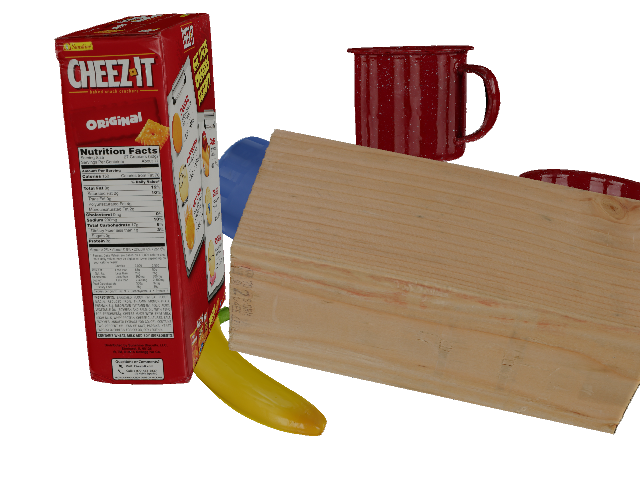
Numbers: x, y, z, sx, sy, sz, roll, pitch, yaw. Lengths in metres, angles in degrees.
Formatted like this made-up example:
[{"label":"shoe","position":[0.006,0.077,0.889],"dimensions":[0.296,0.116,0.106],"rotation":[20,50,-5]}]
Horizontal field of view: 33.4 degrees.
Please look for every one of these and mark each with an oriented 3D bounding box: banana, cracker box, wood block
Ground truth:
[{"label":"banana","position":[-0.068,0.099,0.857],"dimensions":[0.069,0.037,0.198],"rotation":[-11,31,-25]},{"label":"cracker box","position":[-0.111,-0.034,0.698],"dimensions":[0.072,0.214,0.164],"rotation":[-2,15,4]},{"label":"wood block","position":[0.063,0.021,0.559],"dimensions":[0.206,0.090,0.090],"rotation":[12,-42,5]}]

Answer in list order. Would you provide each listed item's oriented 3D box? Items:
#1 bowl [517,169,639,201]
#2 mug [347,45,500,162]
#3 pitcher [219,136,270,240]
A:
[{"label":"bowl","position":[0.280,-0.027,1.106],"dimensions":[0.162,0.055,0.162],"rotation":[5,19,-2]},{"label":"mug","position":[0.077,-0.100,0.781],"dimensions":[0.117,0.081,0.093],"rotation":[6,13,31]},{"label":"pitcher","position":[-0.001,-0.006,1.076],"dimensions":[0.243,0.145,0.149],"rotation":[26,27,25]}]
